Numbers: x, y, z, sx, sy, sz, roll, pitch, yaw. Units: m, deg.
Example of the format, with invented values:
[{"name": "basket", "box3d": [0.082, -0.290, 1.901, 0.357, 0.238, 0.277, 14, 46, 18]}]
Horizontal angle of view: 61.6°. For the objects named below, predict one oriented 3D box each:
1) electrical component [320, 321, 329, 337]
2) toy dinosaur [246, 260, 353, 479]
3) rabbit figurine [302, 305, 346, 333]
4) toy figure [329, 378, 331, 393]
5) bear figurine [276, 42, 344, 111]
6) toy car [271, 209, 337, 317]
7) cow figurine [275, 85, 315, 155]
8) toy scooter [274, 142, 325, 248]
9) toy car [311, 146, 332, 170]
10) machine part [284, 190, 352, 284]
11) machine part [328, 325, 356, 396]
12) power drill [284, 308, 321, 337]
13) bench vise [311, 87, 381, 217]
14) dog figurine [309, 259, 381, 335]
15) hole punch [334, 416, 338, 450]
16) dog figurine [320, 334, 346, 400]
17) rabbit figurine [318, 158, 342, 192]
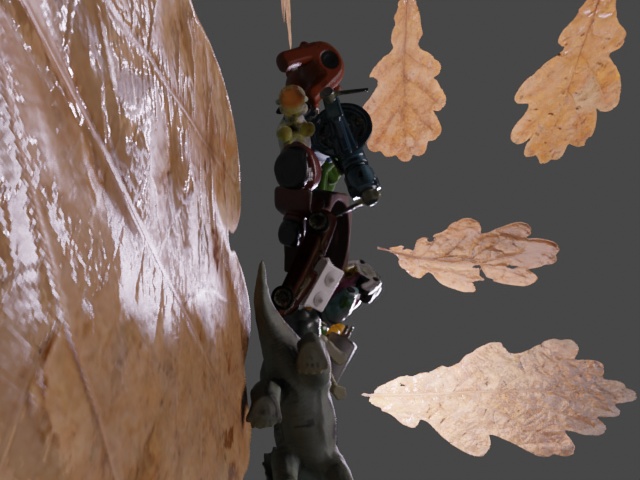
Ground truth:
[{"name": "electrical component", "box3d": [-0.021, 0.215, 1.205, 0.102, 0.078, 0.045, 75, 14, -48]}, {"name": "toy dinosaur", "box3d": [-0.030, 0.219, 0.692, 0.192, 0.131, 0.404, -175, -101, -80]}, {"name": "rabbit figurine", "box3d": [-0.011, 0.249, 1.447, 0.162, 0.122, 0.173, -65, 141, -64]}, {"name": "toy figure", "box3d": [-0.026, 0.304, 1.003, 0.089, 0.082, 0.180, -42, -133, 45]}, {"name": "bear figurine", "box3d": [-0.036, -0.315, 1.078, 0.120, 0.132, 0.196, 56, -25, -10]}, {"name": "toy car", "box3d": [-0.024, 0.043, 0.894, 0.089, 0.053, 0.202, 86, 27, -75]}, {"name": "cow figurine", "box3d": [-0.046, -0.206, 0.978, 0.098, 0.068, 0.167, -98, -172, -58]}, {"name": "toy scooter", "box3d": [-0.030, -0.085, 0.944, 0.135, 0.075, 0.183, -38, 135, -62]}, {"name": "toy car", "box3d": [-0.024, -0.191, 1.162, 0.161, 0.109, 0.102, -50, 158, -73]}, {"name": "machine part", "box3d": [-0.002, -0.003, 1.127, 0.201, 0.087, 0.201, -9, 102, -71]}, {"name": "machine part", "box3d": [0.018, 0.316, 1.316, 0.243, 0.079, 0.079, -59, 166, -18]}, {"name": "power drill", "box3d": [-0.041, 0.231, 0.904, 0.207, 0.086, 0.231, -71, 159, -61]}, {"name": "bench vise", "box3d": [0.045, -0.179, 0.988, 0.240, 0.129, 0.224, 61, 19, -62]}, {"name": "dog figurine", "box3d": [0.034, 0.161, 1.290, 0.109, 0.191, 0.219, 46, -55, 26]}, {"name": "hole punch", "box3d": [-0.030, 0.408, 1.074, 0.116, 0.092, 0.142, -38, -129, 56]}, {"name": "dog figurine", "box3d": [-0.024, 0.268, 1.175, 0.190, 0.121, 0.172, 168, -77, -77]}, {"name": "rabbit figurine", "box3d": [-0.011, -0.171, 1.296, 0.170, 0.121, 0.159, 111, 4, -55]}]
